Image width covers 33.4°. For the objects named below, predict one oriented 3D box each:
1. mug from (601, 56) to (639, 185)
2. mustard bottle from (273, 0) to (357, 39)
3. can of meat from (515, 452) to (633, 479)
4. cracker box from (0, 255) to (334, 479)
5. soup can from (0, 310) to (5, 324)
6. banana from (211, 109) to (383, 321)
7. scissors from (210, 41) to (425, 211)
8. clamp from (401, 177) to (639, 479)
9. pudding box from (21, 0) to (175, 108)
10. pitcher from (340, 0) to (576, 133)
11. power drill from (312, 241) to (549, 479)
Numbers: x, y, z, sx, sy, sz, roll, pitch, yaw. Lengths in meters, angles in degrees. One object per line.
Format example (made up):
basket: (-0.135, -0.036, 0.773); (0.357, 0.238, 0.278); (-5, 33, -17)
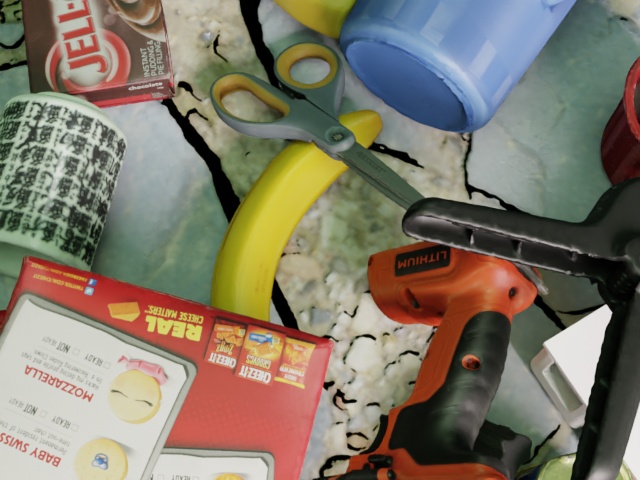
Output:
mug: (0.232, -0.061, 0.655); (0.117, 0.081, 0.093); (28, 74, 8)
mustard bottle: (-0.045, -0.214, 0.714); (0.192, 0.058, 0.096); (28, 66, 9)
can of meat: (0.143, 0.167, 0.580); (0.057, 0.084, 0.102); (-15, 73, -6)
cracker box: (-0.099, 0.134, 0.531); (0.164, 0.072, 0.213); (15, 73, -2)
soup can: (-0.175, 0.073, 0.617); (0.102, 0.068, 0.068); (-6, 72, -3)
banana: (-0.022, -0.003, 0.661); (0.069, 0.037, 0.197); (23, 74, -13)
scissors: (0.018, -0.073, 0.653); (0.202, 0.016, 0.096); (25, 59, 32)
clamp: (0.163, 0.029, 0.554); (0.209, 0.036, 0.164); (-15, 68, -25)
pudding box: (-0.147, -0.142, 0.700); (0.090, 0.039, 0.113); (-9, 72, -3)
pitcher: (0.125, -0.189, 0.667); (0.145, 0.149, 0.242); (33, 78, 4)
power drill: (0.043, 0.093, 0.588); (0.185, 0.057, 0.187); (-13, 50, 42)
